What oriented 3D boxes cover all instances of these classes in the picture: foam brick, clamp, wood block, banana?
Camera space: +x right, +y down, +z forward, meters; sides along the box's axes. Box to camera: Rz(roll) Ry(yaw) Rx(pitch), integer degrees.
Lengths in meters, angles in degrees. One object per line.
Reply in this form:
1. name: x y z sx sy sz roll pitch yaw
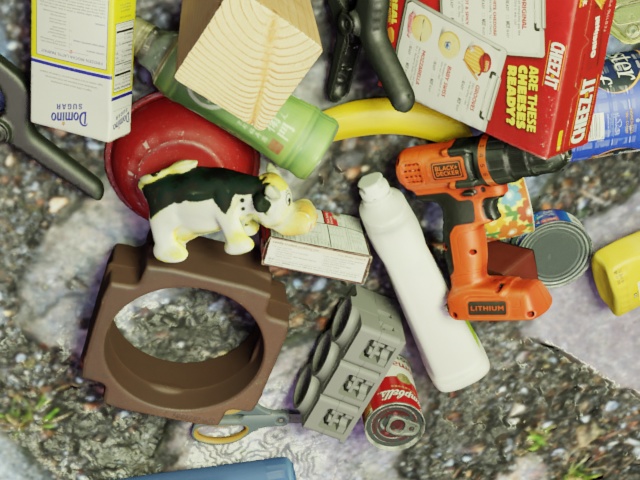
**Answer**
1. foam brick: 0.189 0.035 1.155 0.051 0.078 0.053 -37 125 -30
2. clamp: 0.045 -0.200 1.005 0.039 0.120 0.171 -27 125 -35
3. wood block: -0.065 -0.192 0.940 0.090 0.206 0.091 31 112 -20
4. clamp: -0.330 -0.103 1.063 0.164 0.036 0.210 -21 118 0
5. banana: 0.076 -0.114 1.092 0.197 0.037 0.070 9 118 -9

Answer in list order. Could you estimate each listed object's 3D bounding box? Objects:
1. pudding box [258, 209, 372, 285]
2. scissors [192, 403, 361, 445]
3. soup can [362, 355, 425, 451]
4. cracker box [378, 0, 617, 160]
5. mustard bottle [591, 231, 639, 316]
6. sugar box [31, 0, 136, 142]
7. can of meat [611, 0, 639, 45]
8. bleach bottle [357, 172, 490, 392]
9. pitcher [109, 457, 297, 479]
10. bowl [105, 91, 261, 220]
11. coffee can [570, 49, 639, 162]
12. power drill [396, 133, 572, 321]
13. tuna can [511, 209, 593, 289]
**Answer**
1. pudding box: -0.007 0.001 1.120 0.113 0.090 0.039 10 117 -11
2. scissors: -0.058 0.198 1.270 0.202 0.016 0.096 -12 120 2
3. soup can: 0.079 0.183 1.223 0.068 0.102 0.068 -2 119 -4
4. cracker box: 0.154 -0.189 0.962 0.071 0.214 0.164 -20 126 -37
5. mustard bottle: 0.393 0.006 1.164 0.191 0.058 0.096 -28 137 -1
6. sugar box: -0.221 -0.188 0.996 0.093 0.048 0.176 16 118 19
7. can of meat: 0.266 -0.241 1.010 0.102 0.084 0.057 29 113 -19
8. bleach bottle: 0.103 0.040 1.143 0.068 0.102 0.250 -26 119 3
9. pitcher: -0.143 0.330 1.269 0.242 0.149 0.145 -10 108 -3
10. bowl: -0.141 -0.070 1.089 0.162 0.055 0.162 -2 119 -3
11. coffee can: 0.278 -0.133 1.061 0.140 0.103 0.103 -9 120 1
12. power drill: 0.174 -0.015 1.055 0.185 0.057 0.187 -3 106 39
13. tuna can: 0.255 0.009 1.179 0.086 0.034 0.086 -2 120 -4
